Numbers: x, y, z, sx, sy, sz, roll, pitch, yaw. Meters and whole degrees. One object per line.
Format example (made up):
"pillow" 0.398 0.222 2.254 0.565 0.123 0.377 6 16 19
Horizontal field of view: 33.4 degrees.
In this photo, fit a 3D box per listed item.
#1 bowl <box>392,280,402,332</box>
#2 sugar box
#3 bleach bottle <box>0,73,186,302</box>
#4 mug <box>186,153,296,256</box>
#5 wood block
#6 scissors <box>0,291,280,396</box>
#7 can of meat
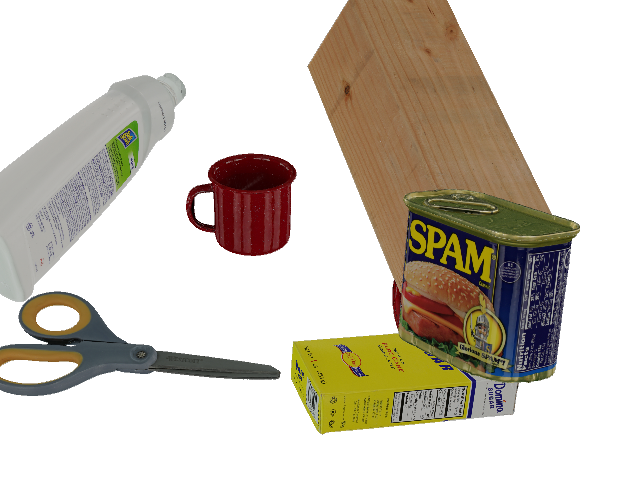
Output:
"bowl" 0.156 0.066 1.173 0.161 0.162 0.055 0 -6 -38
"sugar box" 0.071 0.117 0.919 0.176 0.048 0.093 -6 26 -15
"bleach bottle" -0.208 -0.064 0.951 0.068 0.102 0.250 28 54 20
"mug" -0.084 -0.036 1.135 0.117 0.081 0.093 -5 30 -12
"wood block" 0.076 -0.075 0.797 0.090 0.206 0.091 -6 -27 -30
"scissors" -0.132 0.069 0.748 0.201 0.096 0.016 -6 -44 -3
"can of meat" 0.089 0.023 0.591 0.057 0.084 0.102 -7 19 -34
